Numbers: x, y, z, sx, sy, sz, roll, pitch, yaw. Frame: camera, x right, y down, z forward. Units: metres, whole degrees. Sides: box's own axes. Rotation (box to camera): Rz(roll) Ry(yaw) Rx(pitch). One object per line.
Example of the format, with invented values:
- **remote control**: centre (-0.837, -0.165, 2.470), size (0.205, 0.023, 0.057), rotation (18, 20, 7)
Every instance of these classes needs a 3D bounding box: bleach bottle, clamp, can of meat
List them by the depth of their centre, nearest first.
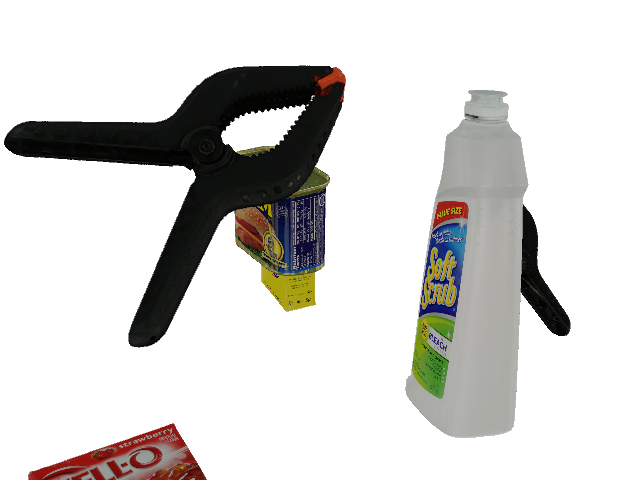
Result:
- **clamp**: centre (-0.069, -0.040, 0.660), size (0.209, 0.164, 0.036), rotation (-25, -17, -11)
- **bleach bottle**: centre (0.112, 0.014, 0.796), size (0.068, 0.251, 0.103), rotation (-3, 16, -16)
- **can of meat**: centre (-0.037, -0.026, 0.933), size (0.057, 0.084, 0.102), rotation (-15, 31, -28)
- **clamp**: centre (0.176, 0.032, 1.017), size (0.039, 0.171, 0.120), rotation (-15, 8, 47)

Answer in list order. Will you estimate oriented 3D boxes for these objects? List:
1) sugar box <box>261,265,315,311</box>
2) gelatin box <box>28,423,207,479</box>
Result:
- **sugar box**: centre (-0.041, -0.014, 1.275), size (0.048, 0.176, 0.093), rotation (-12, 25, -20)
- **gelatin box**: centre (-0.109, 0.143, 0.589), size (0.089, 0.030, 0.073), rotation (-16, 28, -20)
